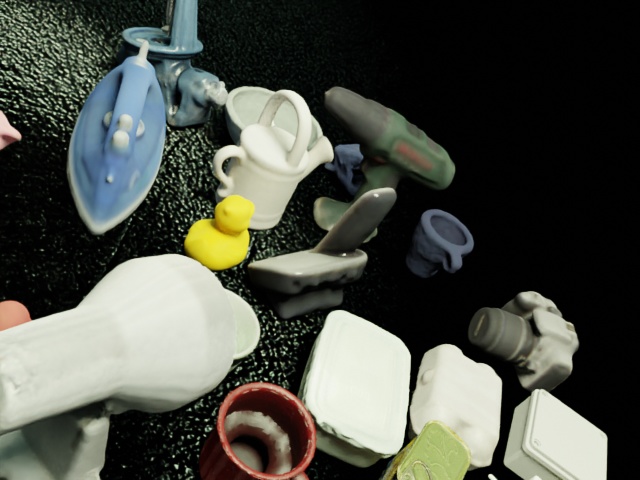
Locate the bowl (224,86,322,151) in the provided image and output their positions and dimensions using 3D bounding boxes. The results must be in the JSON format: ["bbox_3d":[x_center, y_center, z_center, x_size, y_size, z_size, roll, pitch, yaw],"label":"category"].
[{"bbox_3d":[-0.085,-0.174,0.937,0.168,0.074,0.167,20,38,-16],"label":"bowl"}]

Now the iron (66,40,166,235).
[{"bbox_3d":[-0.249,-0.140,0.726,0.119,0.141,0.258,14,40,-22],"label":"iron"}]

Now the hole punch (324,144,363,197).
[{"bbox_3d":[0.080,-0.137,0.998,0.109,0.091,0.101,-9,52,-41],"label":"hole punch"}]

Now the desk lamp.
[{"bbox_3d":[-0.180,0.119,0.417,0.117,0.213,0.204,44,38,16],"label":"desk lamp"}]

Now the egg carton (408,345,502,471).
[{"bbox_3d":[0.162,0.197,0.692,0.107,0.069,0.150,30,37,-2],"label":"egg carton"}]

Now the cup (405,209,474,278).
[{"bbox_3d":[0.178,0.024,0.881,0.092,0.095,0.117,15,40,-21],"label":"cup"}]

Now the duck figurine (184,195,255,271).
[{"bbox_3d":[-0.120,-0.016,0.722,0.077,0.086,0.105,38,37,8],"label":"duck figurine"}]

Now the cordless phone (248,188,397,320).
[{"bbox_3d":[0.006,0.003,0.707,0.148,0.185,0.094,-14,56,-44],"label":"cordless phone"}]

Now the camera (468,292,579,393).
[{"bbox_3d":[0.292,0.130,0.835,0.137,0.100,0.143,22,38,-13],"label":"camera"}]

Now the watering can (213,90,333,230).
[{"bbox_3d":[-0.061,-0.118,0.789,0.101,0.194,0.173,41,38,13],"label":"watering can"}]

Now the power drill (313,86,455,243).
[{"bbox_3d":[0.073,-0.101,0.854,0.230,0.208,0.075,17,39,-19],"label":"power drill"}]

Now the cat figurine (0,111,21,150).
[{"bbox_3d":[-0.391,-0.125,0.626,0.127,0.117,0.067,40,37,11],"label":"cat figurine"}]

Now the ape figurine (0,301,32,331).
[{"bbox_3d":[-0.273,0.086,0.490,0.077,0.092,0.076,37,37,7],"label":"ape figurine"}]

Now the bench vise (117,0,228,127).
[{"bbox_3d":[-0.204,-0.300,0.875,0.207,0.219,0.122,32,36,0],"label":"bench vise"}]
